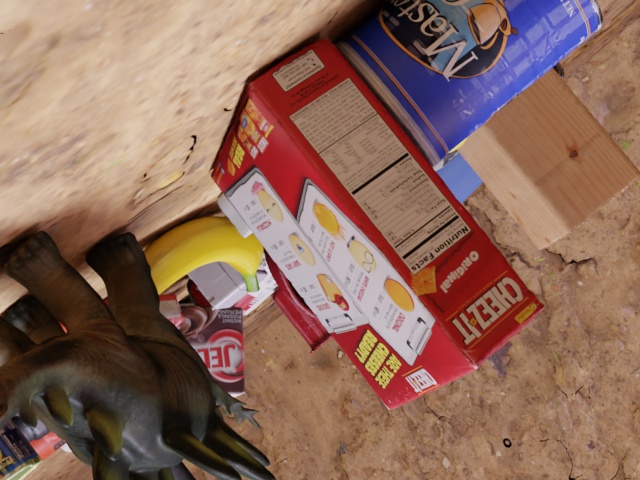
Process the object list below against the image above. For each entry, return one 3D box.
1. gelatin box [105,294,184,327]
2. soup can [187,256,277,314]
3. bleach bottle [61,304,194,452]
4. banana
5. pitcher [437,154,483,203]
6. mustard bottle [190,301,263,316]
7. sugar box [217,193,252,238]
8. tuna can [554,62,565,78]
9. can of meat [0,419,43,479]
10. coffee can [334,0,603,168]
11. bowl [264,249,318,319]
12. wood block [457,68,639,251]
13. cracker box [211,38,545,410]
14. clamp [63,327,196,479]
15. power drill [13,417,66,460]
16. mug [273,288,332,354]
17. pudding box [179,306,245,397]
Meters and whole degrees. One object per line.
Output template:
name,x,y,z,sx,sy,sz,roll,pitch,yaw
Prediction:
gelatin box,-0.175,0.084,0.958,0.073,0.030,0.089,-2,149,-40
soup can,-0.083,0.037,1.142,0.102,0.068,0.068,-41,175,17
bleach bottle,-0.221,0.168,1.209,0.102,0.068,0.251,-2,146,-47
banana,-0.095,0.015,0.872,0.037,0.069,0.197,-1,-179,29
pitcher,0.128,-0.062,1.417,0.242,0.145,0.149,-41,174,-8
mustard bottle,-0.157,0.106,1.299,0.191,0.058,0.096,-37,-179,-28
sugar box,0.003,-0.075,0.886,0.175,0.048,0.093,-31,171,-36
tuna can,0.223,-0.199,1.145,0.034,0.086,0.086,-38,176,25
can of meat,-0.270,0.162,0.793,0.102,0.084,0.057,-39,175,8
coffee can,0.094,-0.130,0.689,0.140,0.103,0.102,-40,175,4
bowl,-0.007,0.001,1.095,0.055,0.162,0.161,-1,-156,42
wood block,0.177,-0.103,0.963,0.090,0.206,0.090,-37,175,-10
cracker box,0.028,-0.004,0.696,0.072,0.214,0.164,-37,175,-21
clamp,-0.178,0.127,0.900,0.036,0.210,0.165,-38,-141,-15
power drill,-0.267,0.169,1.052,0.184,0.057,0.188,-37,175,-27
mug,0.006,0.065,1.209,0.093,0.081,0.117,-35,174,-41
pudding box,-0.133,0.114,1.084,0.113,0.090,0.039,2,163,-17
